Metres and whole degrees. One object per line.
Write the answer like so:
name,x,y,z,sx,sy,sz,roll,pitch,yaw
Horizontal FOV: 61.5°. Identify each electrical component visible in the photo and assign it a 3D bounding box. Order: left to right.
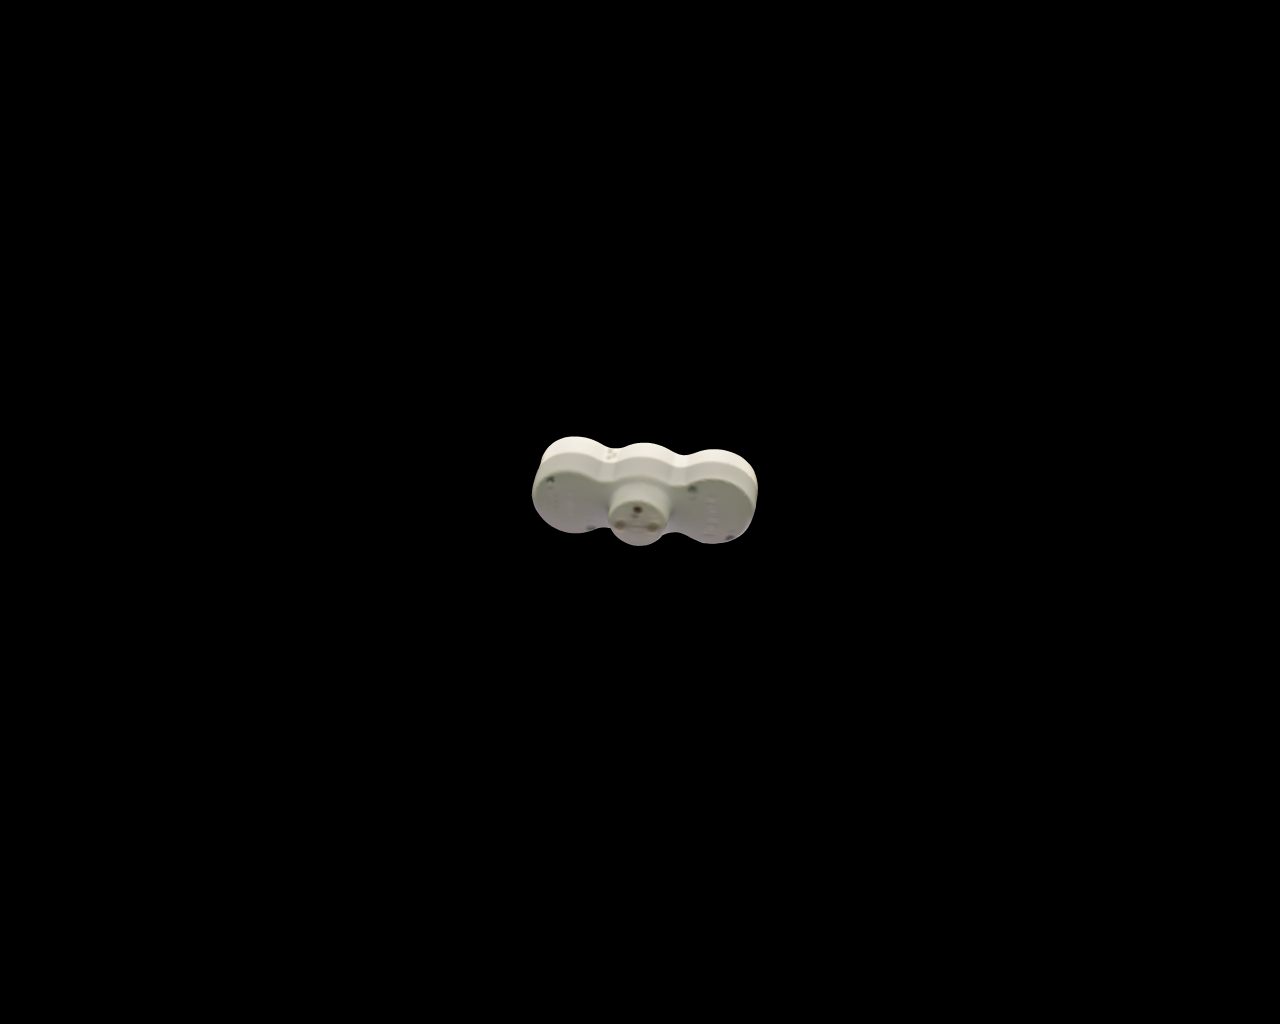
electrical component,0.001,-0.003,0.650,0.138,0.052,0.074,5,36,7
